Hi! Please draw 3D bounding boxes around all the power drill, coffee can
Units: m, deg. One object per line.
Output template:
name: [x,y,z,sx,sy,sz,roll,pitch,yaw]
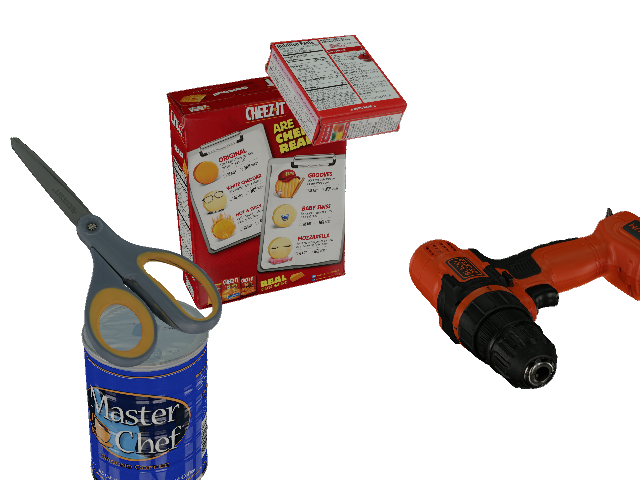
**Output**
power drill: [0.179,0.038,0.787,0.187,0.057,0.184,-10,28,-16]
coffee can: [-0.146,0.133,0.902,0.103,0.140,0.103,2,28,-2]

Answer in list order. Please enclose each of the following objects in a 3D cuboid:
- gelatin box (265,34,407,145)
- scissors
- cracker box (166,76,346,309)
gelatin box: [0.010,-0.113,0.787,0.073,0.089,0.030,-12,-38,-26]
scissors: [-0.158,0.011,0.707,0.202,0.096,0.016,32,-30,13]
cracker box: [-0.060,-0.052,1.059,0.164,0.214,0.072,-13,32,-19]
